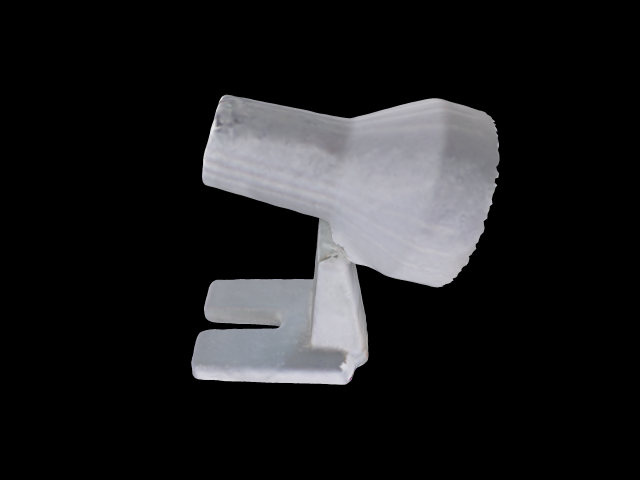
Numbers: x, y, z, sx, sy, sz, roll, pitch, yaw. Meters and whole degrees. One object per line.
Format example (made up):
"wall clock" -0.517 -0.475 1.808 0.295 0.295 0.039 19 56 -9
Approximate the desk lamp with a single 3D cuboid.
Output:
"desk lamp" 0.004 0.001 0.400 0.203 0.214 0.118 0 39 0
